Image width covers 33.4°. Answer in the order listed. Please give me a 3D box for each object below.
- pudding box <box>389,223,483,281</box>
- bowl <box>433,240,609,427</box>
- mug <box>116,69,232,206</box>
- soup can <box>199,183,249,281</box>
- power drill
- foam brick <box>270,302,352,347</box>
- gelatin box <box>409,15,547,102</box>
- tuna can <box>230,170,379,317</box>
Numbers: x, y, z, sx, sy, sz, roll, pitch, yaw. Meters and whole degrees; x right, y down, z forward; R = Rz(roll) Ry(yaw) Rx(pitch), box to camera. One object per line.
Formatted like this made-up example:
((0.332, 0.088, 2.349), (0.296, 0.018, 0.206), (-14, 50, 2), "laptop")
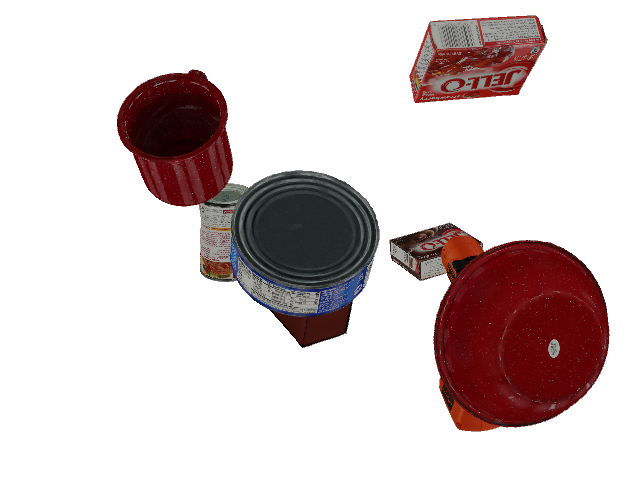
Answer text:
((0.173, 0.016, 1.600), (0.113, 0.039, 0.090), (-18, 26, -20), "pudding box")
((0.178, 0.083, 0.878), (0.162, 0.162, 0.055), (0, 7, -16), "bowl")
((-0.118, -0.093, 0.924), (0.093, 0.117, 0.081), (6, -30, 8), "mug")
((-0.114, -0.011, 1.290), (0.068, 0.102, 0.068), (1, 25, 0), "soup can")
((0.169, 0.108, 1.149), (0.057, 0.188, 0.184), (-2, 24, -4), "power drill")
((-0.013, 0.053, 1.006), (0.052, 0.051, 0.078), (-15, 41, -31), "foam brick")
((0.120, -0.138, 0.821), (0.089, 0.030, 0.073), (-5, -23, -11), "gelatin box")
((-0.010, 0.002, 0.623), (0.086, 0.086, 0.034), (0, -38, -7), "tuna can")
